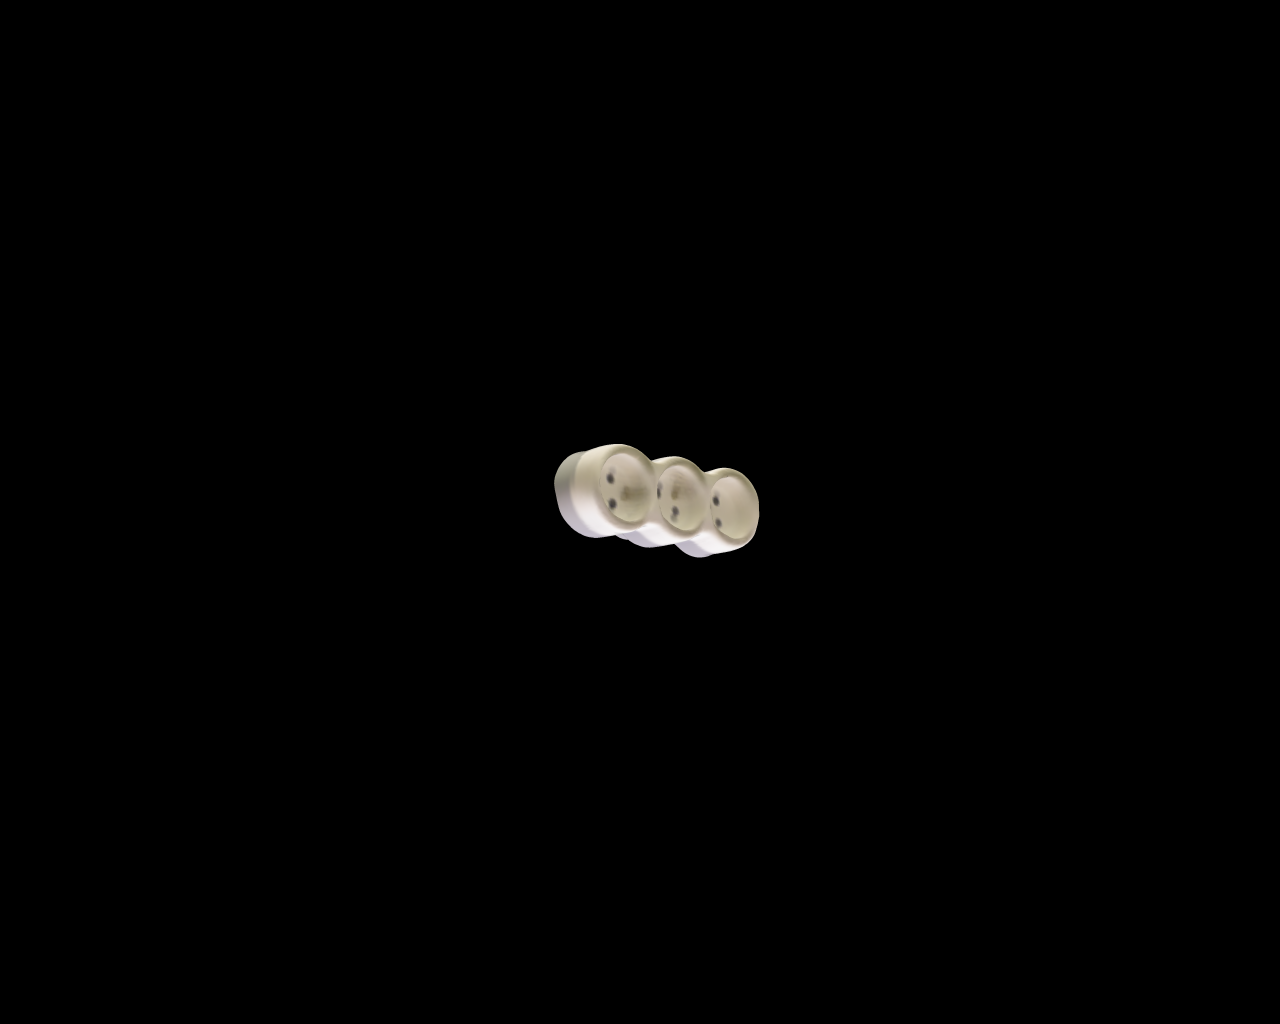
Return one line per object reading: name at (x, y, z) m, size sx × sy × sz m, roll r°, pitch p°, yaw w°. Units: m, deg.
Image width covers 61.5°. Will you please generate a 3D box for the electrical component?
electrical component at (0.001, -0.003, 0.650) m, size 0.138 × 0.052 × 0.073 m, roll 11°, pitch -16°, yaw -42°
